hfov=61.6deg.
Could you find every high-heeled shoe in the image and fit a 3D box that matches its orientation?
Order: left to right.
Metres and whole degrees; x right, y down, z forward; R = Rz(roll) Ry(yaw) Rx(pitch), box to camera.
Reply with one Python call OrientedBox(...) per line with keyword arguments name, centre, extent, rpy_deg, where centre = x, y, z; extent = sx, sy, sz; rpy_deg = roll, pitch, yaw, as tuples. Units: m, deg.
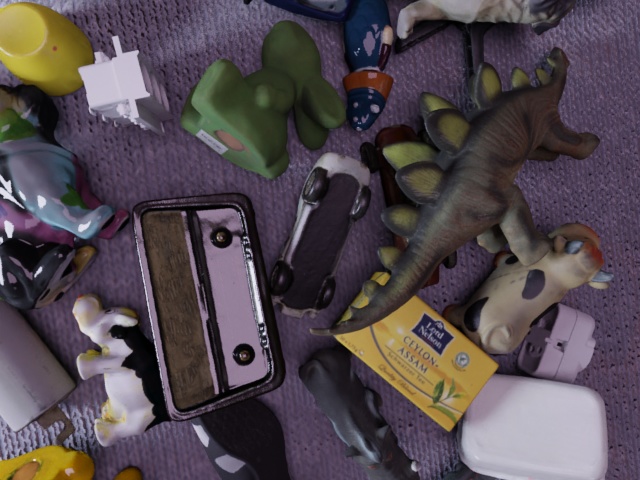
OrientedBox(name="high-heeled shoe", centre=(-0.094, 0.281, 0.645), extent=(0.249, 0.086, 0.145), rpy_deg=(43, 126, 15))

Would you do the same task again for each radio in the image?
OrientedBox(name="radio", centre=(-0.123, 0.067, 0.593), extent=(0.131, 0.073, 0.229), rpy_deg=(-10, 88, -20))

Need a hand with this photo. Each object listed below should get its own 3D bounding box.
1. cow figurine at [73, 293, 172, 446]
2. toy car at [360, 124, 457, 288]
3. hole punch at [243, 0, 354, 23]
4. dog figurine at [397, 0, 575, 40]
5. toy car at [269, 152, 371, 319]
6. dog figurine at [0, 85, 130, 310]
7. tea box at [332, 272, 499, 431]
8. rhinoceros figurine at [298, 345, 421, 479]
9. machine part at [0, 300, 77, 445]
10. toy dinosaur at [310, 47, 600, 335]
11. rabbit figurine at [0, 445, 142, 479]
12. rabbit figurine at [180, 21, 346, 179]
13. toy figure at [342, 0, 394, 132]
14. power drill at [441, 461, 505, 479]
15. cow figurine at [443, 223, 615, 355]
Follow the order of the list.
OrientedBox(name="cow figurine", centre=(-0.218, 0.135, 0.608), extent=(0.098, 0.068, 0.167), rpy_deg=(-13, 97, -12))
OrientedBox(name="toy car", centre=(0.110, -0.040, 0.651), extent=(0.089, 0.053, 0.202), rpy_deg=(-11, 92, -10))
OrientedBox(name="hole punch", centre=(-0.010, -0.317, 0.611), extent=(0.092, 0.116, 0.142), rpy_deg=(19, 93, -49))
OrientedBox(name="dog figurine", centre=(0.178, -0.313, 0.603), extent=(0.191, 0.121, 0.172), rpy_deg=(-7, 83, -12))
OrientedBox(name="toy car", centre=(-0.001, -0.002, 0.628), extent=(0.073, 0.056, 0.201), rpy_deg=(18, 99, -17))
OrientedBox(name="dog figurine", centre=(-0.326, -0.056, 0.573), extent=(0.219, 0.108, 0.191), rpy_deg=(42, 90, -2))
OrientedBox(name="tea box", centre=(0.106, 0.125, 0.624), extent=(0.169, 0.068, 0.098), rpy_deg=(38, 84, -2))
OrientedBox(name="rhinoceros figurine", centre=(0.048, 0.208, 0.622), extent=(0.073, 0.112, 0.190), rpy_deg=(-33, 87, -7))
OrientedBox(name="machine part", centre=(-0.350, 0.120, 0.588), extent=(0.079, 0.079, 0.243), rpy_deg=(-37, 96, -4))
OrientedBox(name="toy dinosaur", centre=(0.166, -0.061, 0.598), extent=(0.198, 0.105, 0.471), rpy_deg=(38, 72, -15))
OrientedBox(name="rabbit figurine", centre=(-0.278, 0.315, 0.601), extent=(0.162, 0.122, 0.173), rpy_deg=(-23, 109, -15))
OrientedBox(name="rabbit figurine", centre=(-0.046, -0.166, 0.599), extent=(0.159, 0.121, 0.170), rpy_deg=(34, 73, -11))
OrientedBox(name="toy figure", centre=(0.057, -0.203, 0.632), extent=(0.058, 0.064, 0.154), rpy_deg=(0, 91, -21))
OrientedBox(name="power drill", centre=(0.234, 0.354, 0.638), extent=(0.207, 0.085, 0.232), rpy_deg=(37, 77, 29))
OrientedBox(name="cow figurine", centre=(0.249, 0.055, 0.632), extent=(0.195, 0.127, 0.085), rpy_deg=(-44, 100, -1))
